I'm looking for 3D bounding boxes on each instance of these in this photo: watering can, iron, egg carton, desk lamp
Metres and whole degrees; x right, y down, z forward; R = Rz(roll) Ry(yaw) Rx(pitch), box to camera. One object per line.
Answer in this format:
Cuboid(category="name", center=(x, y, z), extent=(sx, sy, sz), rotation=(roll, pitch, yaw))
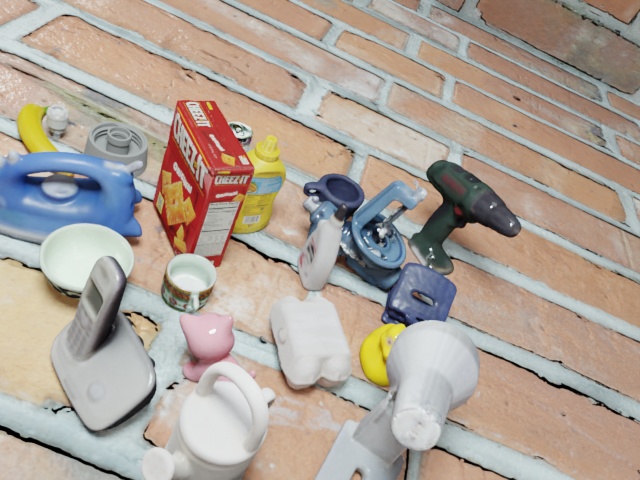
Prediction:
Cuboid(category="watering can", center=(-0.113, 0.214, 0.637), extent=(0.101, 0.194, 0.173), rotation=(30, 40, 3))
Cuboid(category="iron", center=(-0.387, -0.077, 0.835), extent=(0.259, 0.141, 0.118), rotation=(5, 45, -24))
Cuboid(category="egg carton", center=(-0.017, 0.150, 0.855), extent=(0.107, 0.069, 0.150), rotation=(3, 46, -27))
Cuboid(category="desk lamp", center=(0.106, 0.228, 0.727), extent=(0.118, 0.213, 0.203), rotation=(32, 40, 6))

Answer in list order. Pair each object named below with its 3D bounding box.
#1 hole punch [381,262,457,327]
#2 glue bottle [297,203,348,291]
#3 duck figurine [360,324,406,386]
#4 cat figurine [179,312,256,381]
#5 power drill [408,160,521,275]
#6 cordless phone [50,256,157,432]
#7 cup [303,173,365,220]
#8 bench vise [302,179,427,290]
Cuboid(category="hole punch", center=(0.173, 0.109, 0.987), extent=(0.108, 0.091, 0.101), rotation=(27, 40, -1))
Cuboid(category="glue bottle", center=(0.009, 0.003, 0.944), extent=(0.037, 0.173, 0.078), rotation=(3, 45, -26))
Cuboid(category="duck figurine", center=(0.112, 0.165, 0.897), extent=(0.077, 0.086, 0.104), rotation=(25, 40, -3))
Cuboid(category="cat figurine", center=(-0.132, 0.150, 0.754), extent=(0.127, 0.117, 0.067), rotation=(43, 42, 18))
Cuboid(category="power drill", center=(0.261, -0.033, 1.094), extent=(0.076, 0.208, 0.229), rotation=(-5, 50, -33))
Cuboid(category="cordless phone", center=(-0.246, 0.120, 0.670), extent=(0.094, 0.185, 0.147), rotation=(-21, 59, -42))
Cuboid(category="cup", center=(0.015, -0.066, 1.082), extent=(0.118, 0.095, 0.091), rotation=(8, 44, -22))
Cuboid(category="bench vise", center=(0.074, -0.026, 0.975), extent=(0.208, 0.219, 0.121), rotation=(17, 41, -12))
